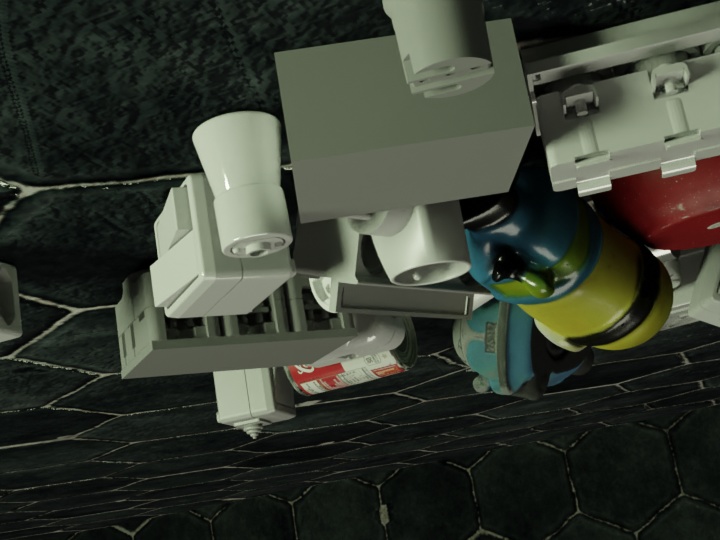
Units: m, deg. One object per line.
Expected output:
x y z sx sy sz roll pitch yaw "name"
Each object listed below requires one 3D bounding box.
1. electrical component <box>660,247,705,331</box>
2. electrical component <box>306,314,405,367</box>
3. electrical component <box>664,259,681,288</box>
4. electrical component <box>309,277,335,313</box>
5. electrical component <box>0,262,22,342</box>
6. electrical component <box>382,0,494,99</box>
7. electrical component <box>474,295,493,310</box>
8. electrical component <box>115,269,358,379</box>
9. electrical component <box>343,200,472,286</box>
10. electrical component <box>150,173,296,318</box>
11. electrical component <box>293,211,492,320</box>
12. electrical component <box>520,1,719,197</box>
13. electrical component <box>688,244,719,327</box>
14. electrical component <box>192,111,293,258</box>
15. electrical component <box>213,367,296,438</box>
0.284 0.015 0.954 0.109 0.056 0.109 -18 163 28 "electrical component"
-0.019 0.043 0.871 0.095 0.053 0.059 -16 164 21 "electrical component"
0.217 -0.001 0.878 0.079 0.044 0.077 -16 164 20 "electrical component"
0.000 0.000 0.728 0.047 0.055 0.055 -3 164 -38 "electrical component"
-0.259 0.022 0.655 0.077 0.047 0.066 -15 164 16 "electrical component"
0.031 -0.094 0.413 0.040 0.046 0.040 -9 165 -2 "electrical component"
0.100 0.004 0.831 0.065 0.044 0.044 -24 160 27 "electrical component"
-0.091 0.033 0.774 0.150 0.061 0.089 -2 163 -27 "electrical component"
0.018 -0.035 0.563 0.079 0.077 0.043 5 160 -41 "electrical component"
-0.085 -0.011 0.617 0.061 0.061 0.096 -3 163 -26 "electrical component"
0.022 -0.012 0.661 0.121 0.078 0.063 5 -179 -45 "electrical component"
0.143 -0.080 0.502 0.121 0.063 0.078 -12 165 10 "electrical component"
0.308 -0.003 0.848 0.062 0.096 0.061 19 164 3 "electrical component"
-0.055 -0.039 0.524 0.044 0.065 0.044 -11 165 -3 "electrical component"
-0.091 0.100 0.952 0.061 0.096 0.062 -13 164 12 "electrical component"
